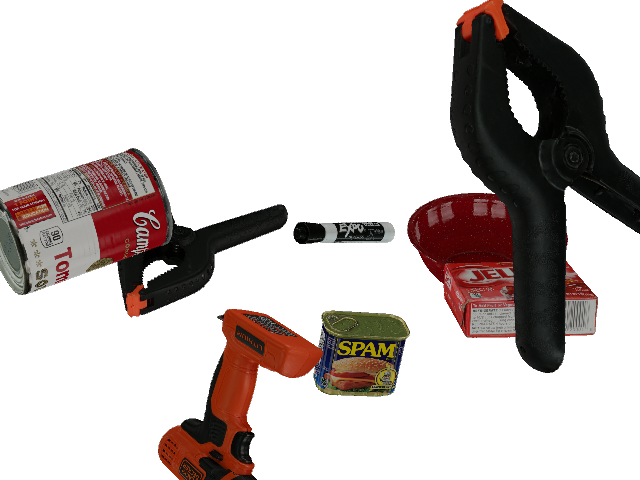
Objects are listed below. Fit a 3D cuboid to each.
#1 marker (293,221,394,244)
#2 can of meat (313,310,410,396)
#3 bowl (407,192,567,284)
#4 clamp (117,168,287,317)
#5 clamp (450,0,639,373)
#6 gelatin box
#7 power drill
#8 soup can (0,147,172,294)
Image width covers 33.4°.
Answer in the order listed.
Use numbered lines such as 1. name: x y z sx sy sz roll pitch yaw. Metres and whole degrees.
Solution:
1. marker: 0.021 -0.007 0.931 0.020 0.020 0.120 0 1 42
2. can of meat: 0.046 0.134 1.251 0.102 0.084 0.057 4 24 -13
3. bowl: 0.168 0.012 1.093 0.162 0.055 0.162 0 32 0
4. clamp: -0.148 -0.001 1.065 0.165 0.036 0.209 20 40 17
5. clamp: 0.105 -0.027 0.502 0.120 0.171 0.039 -41 9 -27
6. gelatin box: 0.132 0.038 0.718 0.089 0.030 0.073 -1 18 -3
7. power drill: -0.067 0.172 0.996 0.185 0.188 0.057 29 10 41
8. soup can: -0.156 -0.013 0.685 0.102 0.068 0.069 -22 11 -29
